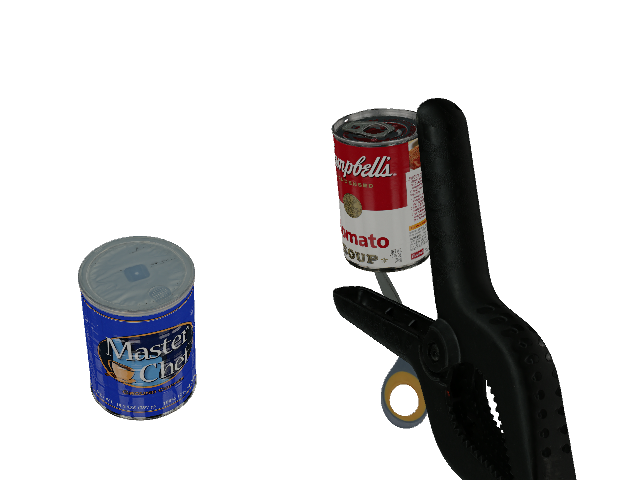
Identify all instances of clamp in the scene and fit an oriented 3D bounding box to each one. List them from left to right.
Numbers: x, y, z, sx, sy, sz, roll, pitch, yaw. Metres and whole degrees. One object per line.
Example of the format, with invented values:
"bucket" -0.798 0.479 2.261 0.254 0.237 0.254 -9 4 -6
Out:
"clamp" 0.072 0.043 0.532 0.036 0.165 0.210 -6 45 -25

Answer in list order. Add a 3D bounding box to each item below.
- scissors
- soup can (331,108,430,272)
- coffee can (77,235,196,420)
"scissors" 0.069 0.100 1.000 0.096 0.016 0.202 -26 51 -19
"soup can" 0.046 -0.037 0.773 0.068 0.102 0.068 -4 27 2
"coffee can" -0.166 0.081 0.987 0.103 0.140 0.103 2 39 -2
